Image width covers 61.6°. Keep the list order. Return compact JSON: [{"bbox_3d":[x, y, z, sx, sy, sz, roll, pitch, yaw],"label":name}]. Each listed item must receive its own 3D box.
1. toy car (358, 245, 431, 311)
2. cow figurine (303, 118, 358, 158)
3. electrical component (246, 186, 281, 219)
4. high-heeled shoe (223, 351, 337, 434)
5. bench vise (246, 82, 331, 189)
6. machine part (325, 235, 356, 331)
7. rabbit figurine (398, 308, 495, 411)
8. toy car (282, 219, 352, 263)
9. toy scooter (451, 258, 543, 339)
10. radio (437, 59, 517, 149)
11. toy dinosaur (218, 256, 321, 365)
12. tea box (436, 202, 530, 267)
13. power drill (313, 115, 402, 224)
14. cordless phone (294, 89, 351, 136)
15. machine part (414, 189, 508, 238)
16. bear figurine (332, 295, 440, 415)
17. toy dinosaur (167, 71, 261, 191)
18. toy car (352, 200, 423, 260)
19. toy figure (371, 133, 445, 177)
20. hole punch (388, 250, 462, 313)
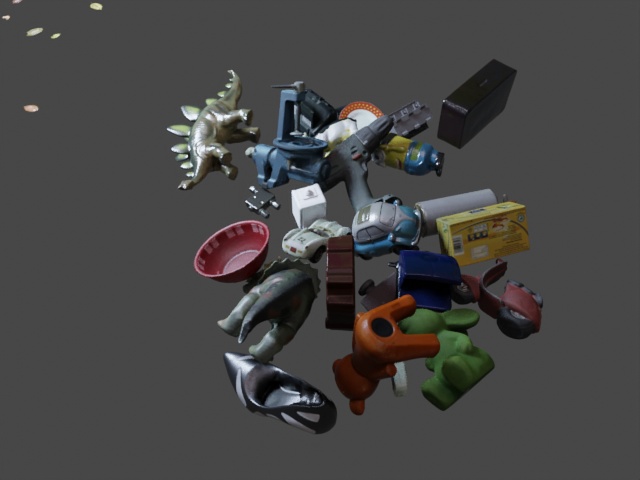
[{"bbox_3d":[0.162,0.087,1.068,0.202,0.053,0.089,-35,68,-28],"label":"toy car"},{"bbox_3d":[0.016,-0.240,1.295,0.167,0.068,0.098,-18,55,7],"label":"cow figurine"},{"bbox_3d":[-0.137,-0.087,1.224,0.094,0.021,0.063,37,62,24],"label":"electrical component"},{"bbox_3d":[-0.078,0.241,0.897,0.249,0.145,0.086,30,58,20],"label":"high-heeled shoe"},{"bbox_3d":[-0.070,-0.228,1.188,0.129,0.240,0.224,-18,31,-42],"label":"bench vise"},{"bbox_3d":[0.039,0.080,1.005,0.056,0.179,0.179,0,53,4],"label":"machine part"},{"bbox_3d":[0.222,0.180,0.950,0.159,0.121,0.170,-28,63,-30],"label":"rabbit figurine"},{"bbox_3d":[-0.002,-0.003,1.093,0.074,0.056,0.202,22,24,24],"label":"toy car"},{"bbox_3d":[0.357,0.102,1.044,0.184,0.075,0.135,32,58,28],"label":"toy scooter"},{"bbox_3d":[0.389,-0.335,1.337,0.073,0.131,0.229,37,62,25],"label":"radio"},{"bbox_3d":[-0.067,0.105,0.911,0.131,0.405,0.192,37,79,-5],"label":"toy dinosaur"},{"bbox_3d":[0.335,-0.012,1.104,0.170,0.098,0.068,-12,14,-9],"label":"tea box"},{"bbox_3d":[0.102,-0.147,1.189,0.232,0.086,0.207,-32,68,12],"label":"power drill"},{"bbox_3d":[0.010,-0.342,1.393,0.184,0.088,0.147,-26,57,-31],"label":"cordless phone"},{"bbox_3d":[0.294,-0.058,1.162,0.243,0.079,0.079,-11,53,-9],"label":"machine part"},{"bbox_3d":[0.099,0.200,0.907,0.132,0.195,0.120,-11,48,-21],"label":"bear figurine"},{"bbox_3d":[-0.255,-0.280,1.325,0.199,0.104,0.471,10,49,13],"label":"toy dinosaur"},{"bbox_3d":[0.122,-0.028,1.098,0.162,0.102,0.109,-14,45,36],"label":"toy car"},{"bbox_3d":[0.205,-0.201,1.271,0.180,0.082,0.089,14,42,17],"label":"toy figure"},{"bbox_3d":[0.202,0.062,1.007,0.142,0.092,0.116,5,48,3],"label":"hole punch"}]
